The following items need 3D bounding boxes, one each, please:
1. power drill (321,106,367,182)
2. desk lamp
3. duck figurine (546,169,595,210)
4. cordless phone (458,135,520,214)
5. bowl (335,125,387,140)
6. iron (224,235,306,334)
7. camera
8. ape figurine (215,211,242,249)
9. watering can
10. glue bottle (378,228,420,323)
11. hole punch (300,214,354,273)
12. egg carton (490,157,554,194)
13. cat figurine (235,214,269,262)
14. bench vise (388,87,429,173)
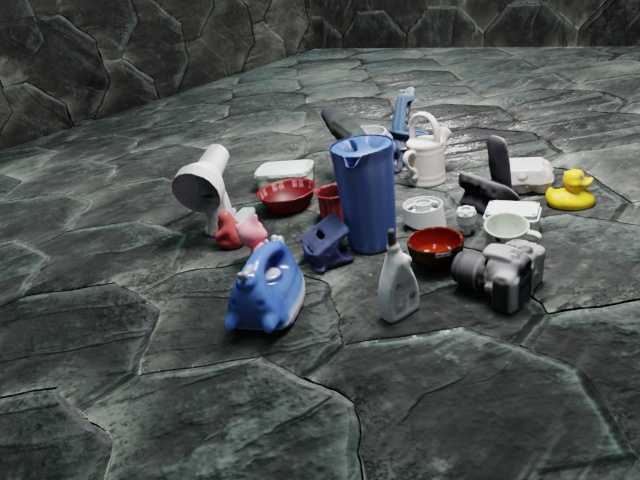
[{"bbox_3d":[0.070,-0.249,1.579,0.076,0.209,0.228,-19,28,-18],"label":"power drill"},{"bbox_3d":[-0.261,-0.115,1.415,0.117,0.214,0.203,0,28,17],"label":"desk lamp"},{"bbox_3d":[0.571,-0.119,1.305,0.104,0.086,0.077,1,28,19],"label":"duck figurine"},{"bbox_3d":[0.390,-0.163,1.336,0.094,0.185,0.147,-23,30,-26],"label":"cordless phone"},{"bbox_3d":[0.134,-0.307,1.821,0.167,0.075,0.167,-7,27,4],"label":"bowl"},{"bbox_3d":[-0.096,0.066,1.089,0.118,0.142,0.258,0,28,17],"label":"iron"},{"bbox_3d":[0.319,0.047,1.040,0.136,0.101,0.143,15,35,39],"label":"camera"},{"bbox_3d":[-0.218,-0.028,1.366,0.078,0.092,0.075,-25,31,-29],"label":"ape figurine"},{"bbox_3d":[0.284,-0.250,1.529,0.100,0.194,0.173,6,31,28],"label":"watering can"},{"bbox_3d":[0.133,0.057,0.998,0.078,0.173,0.037,-24,30,-27],"label":"glue bottle"},{"bbox_3d":[0.011,0.004,1.231,0.101,0.091,0.108,-17,28,-15],"label":"hole punch"},{"bbox_3d":[0.501,-0.159,1.423,0.150,0.069,0.107,0,28,18],"label":"egg carton"},{"bbox_3d":[-0.136,0.004,1.249,0.067,0.118,0.127,-21,29,-22],"label":"cat figurine"},{"bbox_3d":[0.236,-0.314,1.642,0.121,0.220,0.208,10,33,34],"label":"bench vise"}]
